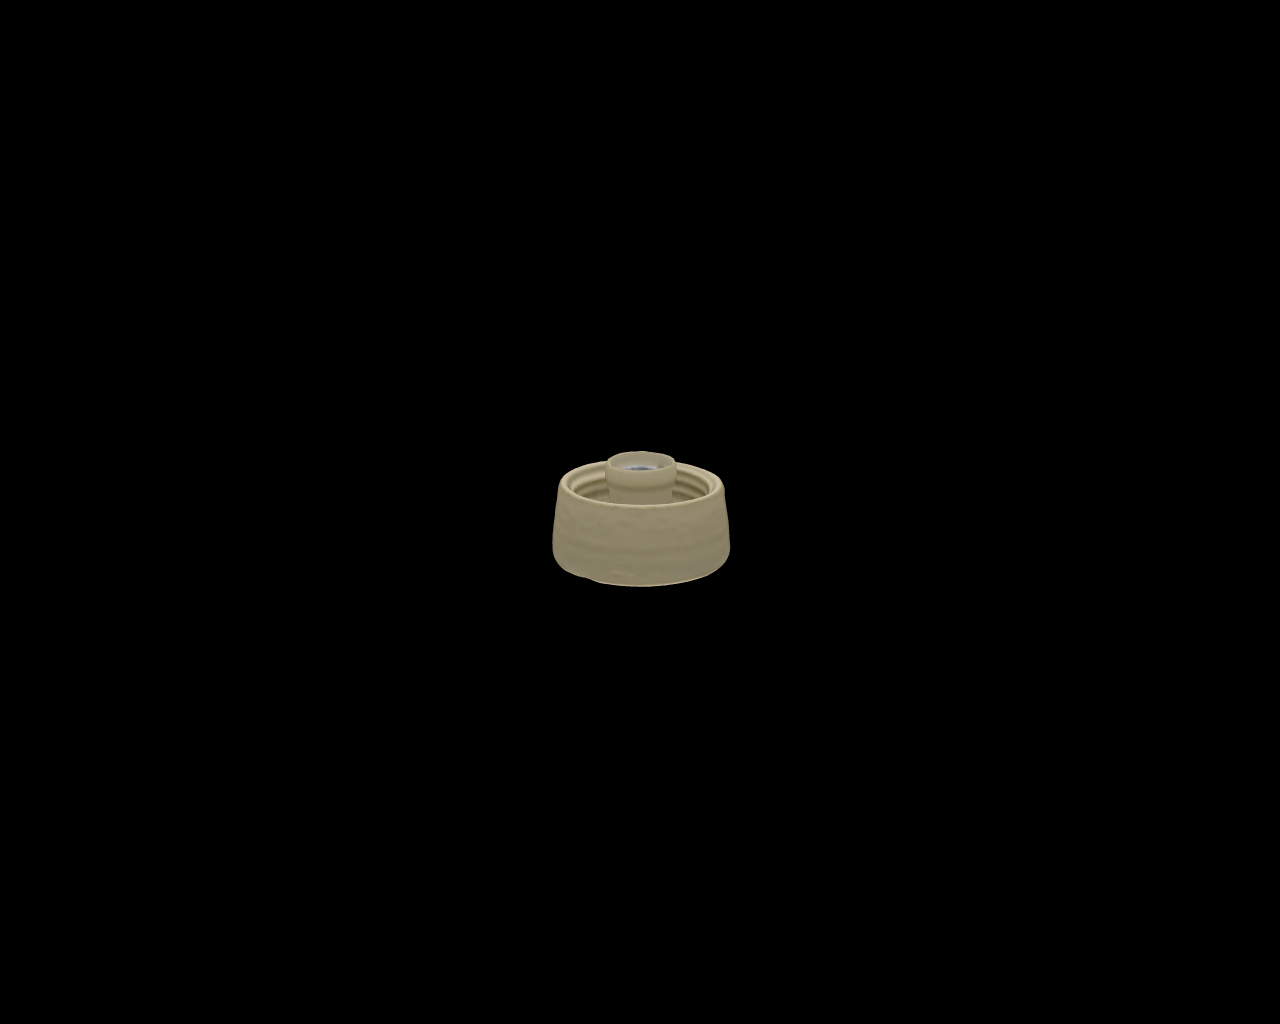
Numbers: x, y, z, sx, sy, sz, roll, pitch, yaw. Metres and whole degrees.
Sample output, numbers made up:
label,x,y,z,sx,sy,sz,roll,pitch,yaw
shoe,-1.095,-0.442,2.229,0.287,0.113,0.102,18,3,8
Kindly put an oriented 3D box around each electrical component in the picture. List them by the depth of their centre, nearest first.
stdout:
label,x,y,z,sx,sy,sz,roll,pitch,yaw
electrical component,0.001,-0.003,0.650,0.108,0.060,0.108,0,19,0
